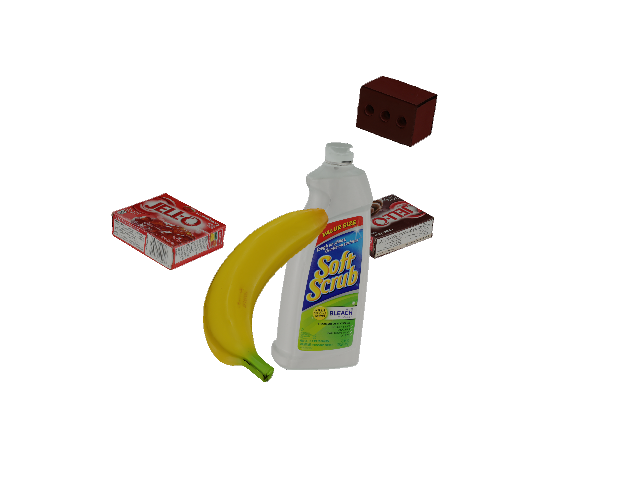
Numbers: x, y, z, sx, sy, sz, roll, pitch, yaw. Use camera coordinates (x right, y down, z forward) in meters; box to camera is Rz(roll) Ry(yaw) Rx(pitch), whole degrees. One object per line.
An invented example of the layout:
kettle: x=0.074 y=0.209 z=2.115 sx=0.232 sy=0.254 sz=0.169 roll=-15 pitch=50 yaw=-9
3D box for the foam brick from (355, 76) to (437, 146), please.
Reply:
foam brick: x=0.087 y=-0.150 z=1.235 sx=0.078 sy=0.053 sz=0.051 roll=23 pitch=34 yaw=27

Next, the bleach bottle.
bleach bottle: x=0.004 y=0.017 z=1.189 sx=0.102 sy=0.251 sz=0.068 roll=-1 pitch=16 yaw=-17

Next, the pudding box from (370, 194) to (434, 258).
pudding box: x=0.092 y=-0.021 z=1.527 sx=0.113 sy=0.039 sz=0.090 roll=-22 pitch=36 yaw=-31

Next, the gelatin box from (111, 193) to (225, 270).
gelatin box: x=-0.151 y=-0.011 z=1.055 sx=0.089 sy=0.030 sz=0.073 roll=28 pitch=34 yaw=31

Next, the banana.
banana: x=-0.048 y=0.034 z=0.832 sx=0.069 sy=0.037 sz=0.197 roll=19 pitch=43 yaw=0
